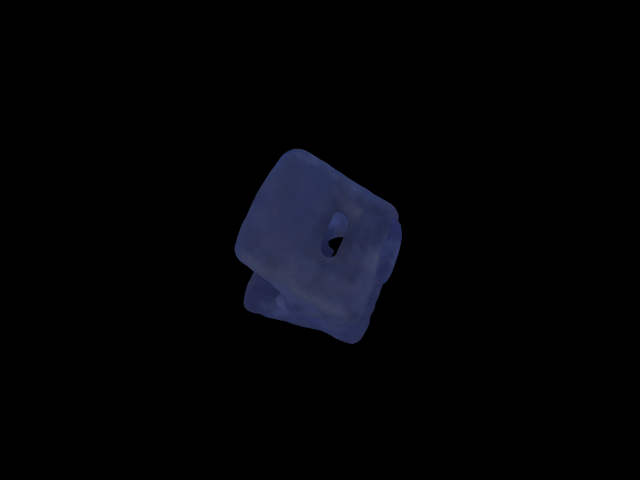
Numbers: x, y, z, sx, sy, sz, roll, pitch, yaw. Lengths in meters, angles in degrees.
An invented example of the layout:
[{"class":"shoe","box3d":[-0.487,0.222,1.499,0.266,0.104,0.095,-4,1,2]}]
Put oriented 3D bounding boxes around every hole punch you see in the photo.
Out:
[{"class":"hole punch","box3d":[0.004,0.001,0.400,0.101,0.091,0.109,15,55,12]}]
